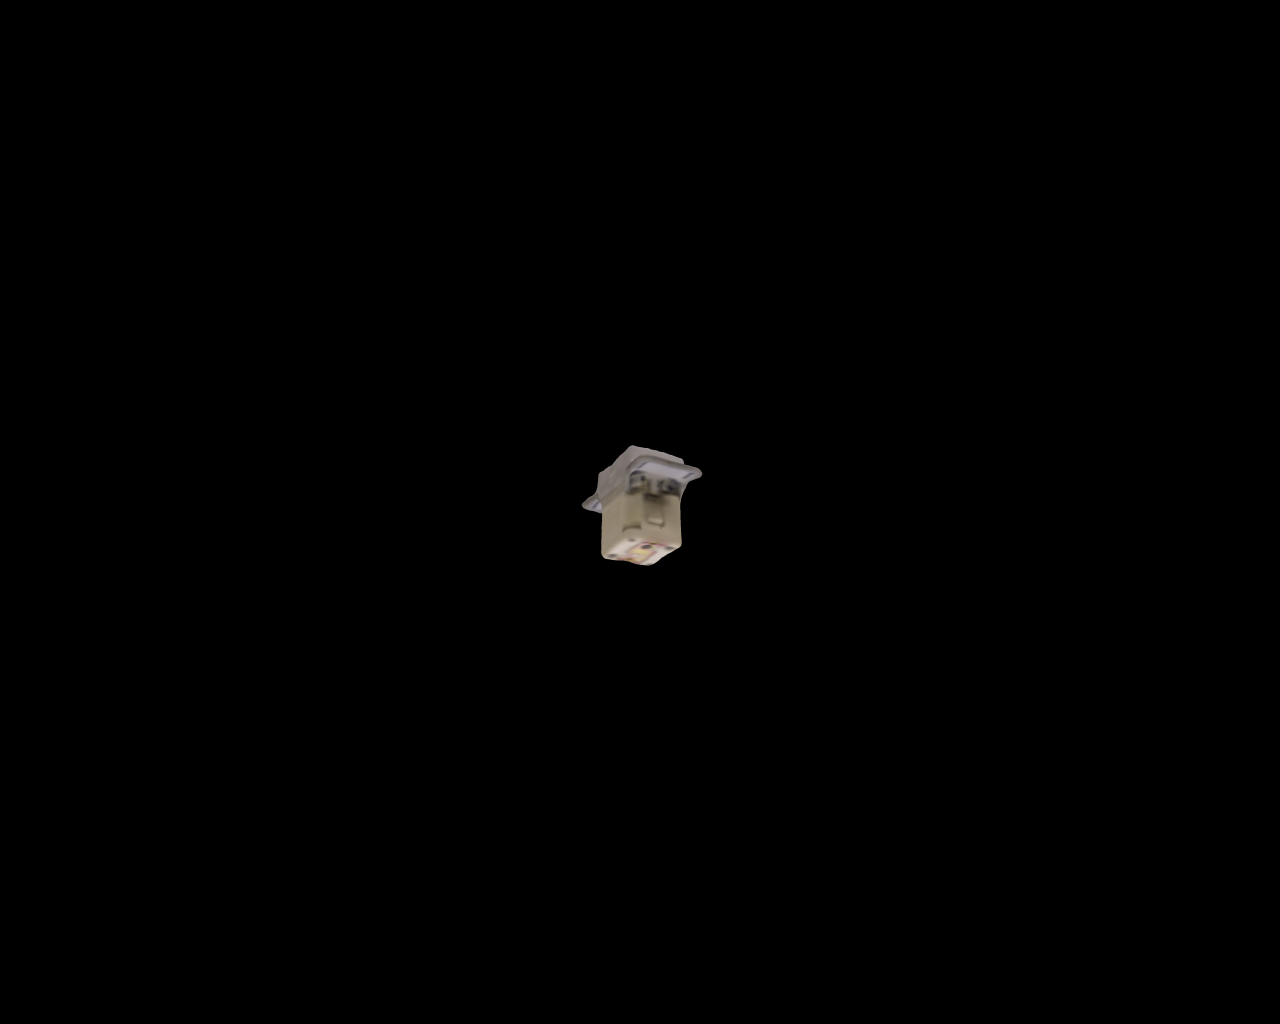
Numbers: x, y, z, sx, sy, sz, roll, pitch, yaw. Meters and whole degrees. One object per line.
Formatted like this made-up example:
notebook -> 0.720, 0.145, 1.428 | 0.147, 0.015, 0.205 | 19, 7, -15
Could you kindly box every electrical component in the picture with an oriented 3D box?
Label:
electrical component -> 0.001, -0.003, 0.650 | 0.042, 0.064, 0.081 | 12, -27, -25
